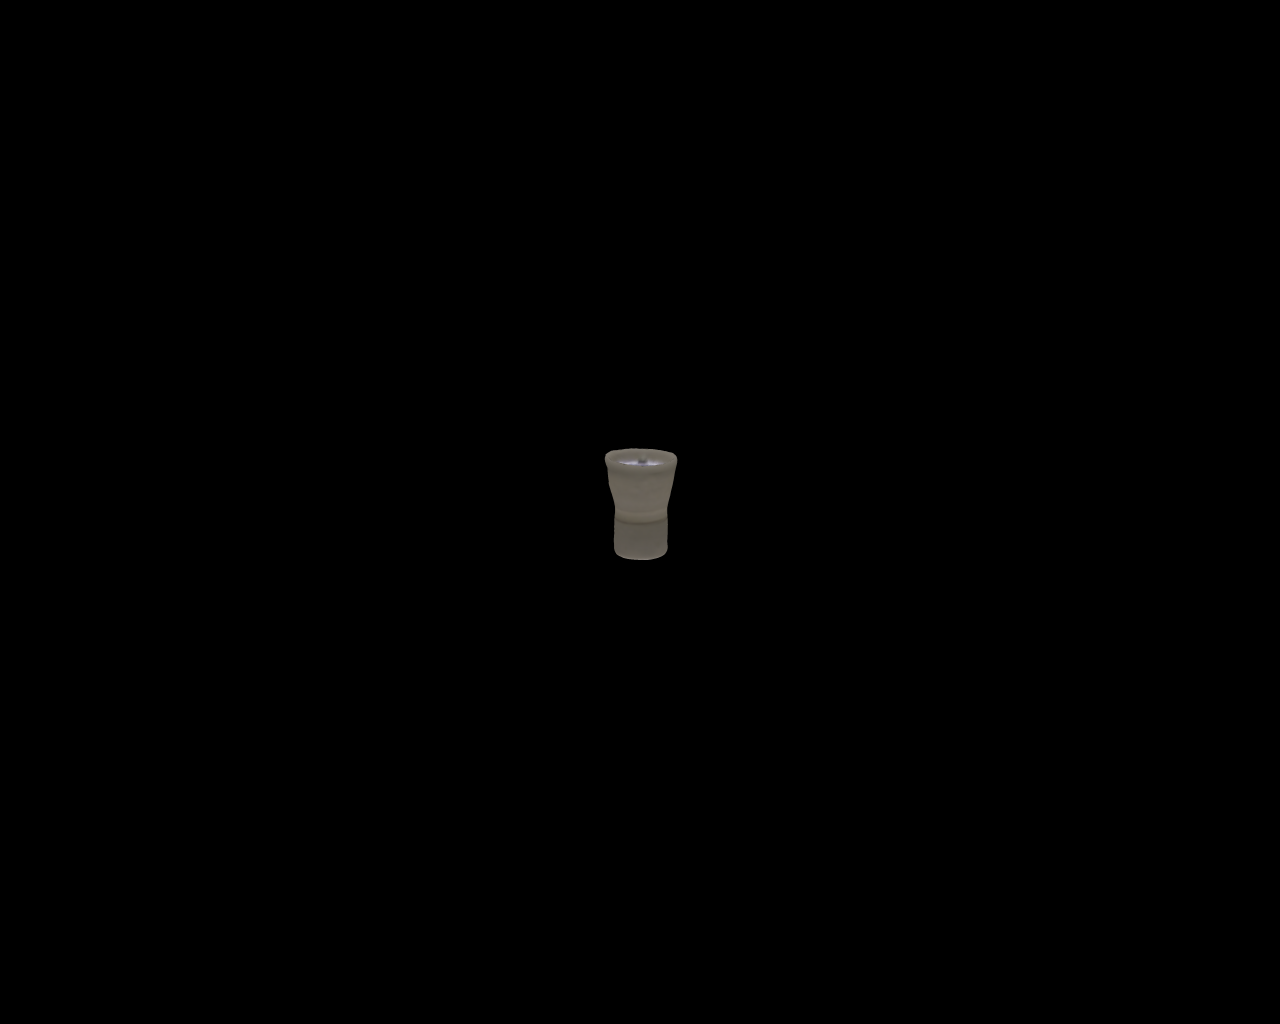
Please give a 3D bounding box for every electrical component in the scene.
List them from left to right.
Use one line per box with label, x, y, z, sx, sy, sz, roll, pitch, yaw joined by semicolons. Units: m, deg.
electrical component;0.001;-0.003;0.650;0.044;0.065;0.044;0;16;0
